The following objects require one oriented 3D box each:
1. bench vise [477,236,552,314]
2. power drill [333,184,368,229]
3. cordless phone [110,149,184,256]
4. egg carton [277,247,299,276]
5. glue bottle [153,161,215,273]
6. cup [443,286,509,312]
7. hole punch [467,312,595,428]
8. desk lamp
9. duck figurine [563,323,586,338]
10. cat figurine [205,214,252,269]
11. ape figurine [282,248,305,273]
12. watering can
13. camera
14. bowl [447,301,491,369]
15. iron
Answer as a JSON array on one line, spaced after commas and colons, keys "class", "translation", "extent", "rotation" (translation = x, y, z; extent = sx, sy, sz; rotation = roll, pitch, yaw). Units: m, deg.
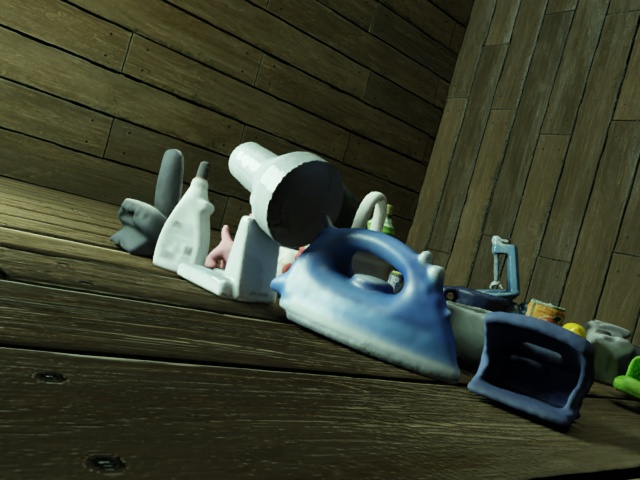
[{"class": "bench vise", "translation": [0.419, 0.112, 1.276], "extent": [0.208, 0.220, 0.121], "rotation": [16, 0, -12]}, {"class": "power drill", "translation": [0.009, 0.003, 0.962], "extent": [0.075, 0.208, 0.230], "rotation": [16, 0, 24]}, {"class": "cordless phone", "translation": [-0.281, -0.066, 0.985], "extent": [0.094, 0.185, 0.147], "rotation": [15, 0, -44]}, {"class": "egg carton", "translation": [-0.049, 0.059, 1.205], "extent": [0.107, 0.069, 0.151], "rotation": [16, 0, 42]}, {"class": "glue bottle", "translation": [-0.194, -0.035, 0.866], "extent": [0.078, 0.173, 0.037], "rotation": [16, 0, 18]}, {"class": "cup", "translation": [0.244, 0.129, 0.945], "extent": [0.118, 0.095, 0.091], "rotation": [16, 0, -11]}, {"class": "hole punch", "translation": [0.209, 0.122, 0.563], "extent": [0.108, 0.091, 0.101], "rotation": [16, 0, 32]}, {"class": "desk lamp", "translation": [-0.083, -0.024, 0.774], "extent": [0.118, 0.213, 0.202], "rotation": [15, 0, -45]}, {"class": "duck figurine", "translation": [0.414, 0.181, 0.950], "extent": [0.077, 0.086, 0.105], "rotation": [16, 0, 16]}, {"class": "cat figurine", "translation": [-0.137, 0.009, 1.028], "extent": [0.127, 0.118, 0.067], "rotation": [16, 0, 38]}, {"class": "ape figurine", "translation": [-0.031, 0.052, 1.085], "extent": [0.076, 0.092, 0.077], "rotation": [16, 0, -23]}, {"class": "watering can", "translation": [0.049, 0.022, 0.822], "extent": [0.173, 0.194, 0.101], "rotation": [16, 0, 2]}, {"class": "camera", "translation": [0.536, 0.207, 1.024], "extent": [0.136, 0.101, 0.143], "rotation": [16, 0, 11]}, {"class": "bowl", "translation": [0.233, 0.136, 0.749], "extent": [0.167, 0.075, 0.167], "rotation": [16, 0, 0]}, {"class": "iron", "translation": [0.067, 0.056, 0.671], "extent": [0.257, 0.141, 0.119], "rotation": [16, 0, 41]}]
